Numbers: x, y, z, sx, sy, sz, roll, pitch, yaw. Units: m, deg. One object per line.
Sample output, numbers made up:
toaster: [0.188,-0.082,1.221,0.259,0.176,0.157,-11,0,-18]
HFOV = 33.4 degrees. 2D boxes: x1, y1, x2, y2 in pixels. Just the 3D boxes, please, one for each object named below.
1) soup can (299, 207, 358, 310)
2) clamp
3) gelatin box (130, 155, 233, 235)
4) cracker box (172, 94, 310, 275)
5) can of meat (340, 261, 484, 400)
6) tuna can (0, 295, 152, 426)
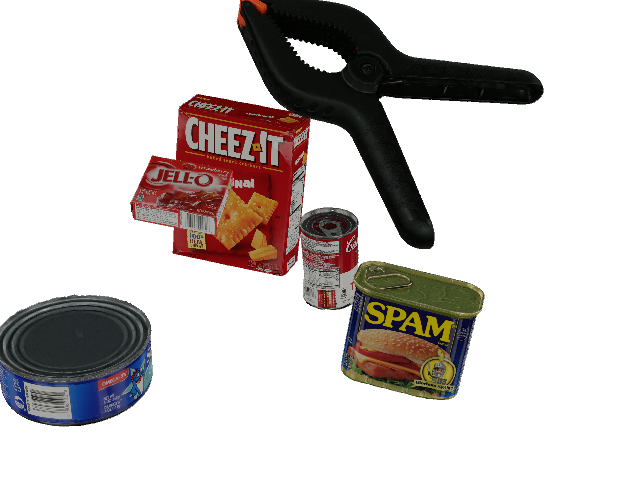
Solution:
soup can: [0.010,0.022,1.245,0.068,0.102,0.068,-1,31,1]
clamp: [0.028,-0.095,0.707,0.210,0.164,0.036,28,-31,5]
gelatin box: [-0.141,-0.048,1.089,0.089,0.030,0.073,11,46,4]
cracker box: [-0.108,-0.071,1.417,0.164,0.214,0.072,12,26,13]
can of meat: [0.070,0.073,0.847,0.102,0.084,0.057,14,24,8]
tuna can: [-0.137,0.066,0.600,0.086,0.034,0.086,1,28,-1]
